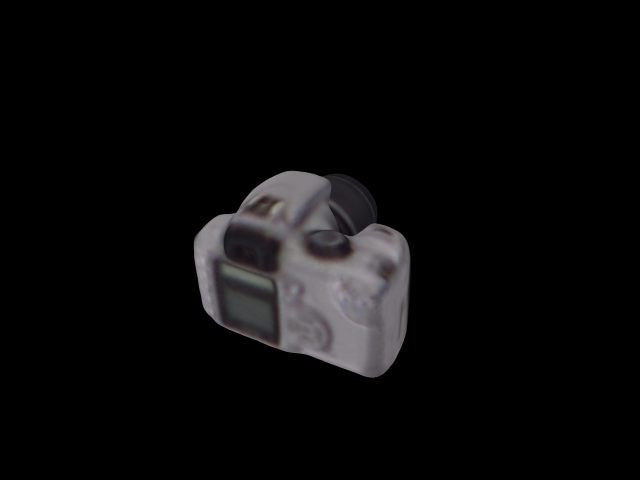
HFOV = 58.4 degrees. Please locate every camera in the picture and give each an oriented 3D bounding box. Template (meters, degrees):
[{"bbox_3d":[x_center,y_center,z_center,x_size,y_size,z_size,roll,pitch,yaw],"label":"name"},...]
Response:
[{"bbox_3d":[0.004,0.001,0.400,0.142,0.101,0.137,16,37,22],"label":"camera"}]
